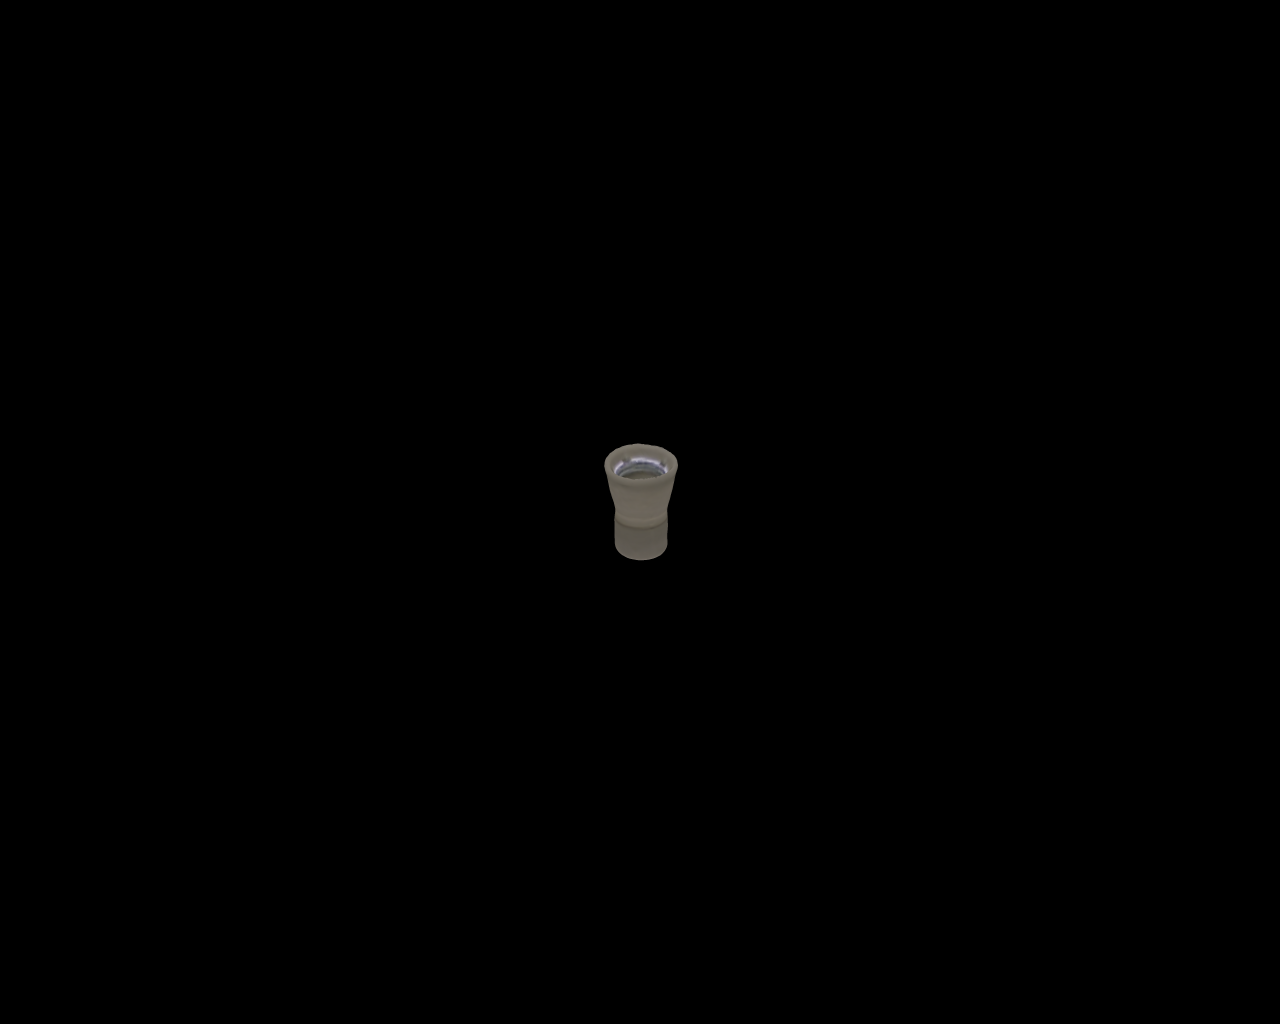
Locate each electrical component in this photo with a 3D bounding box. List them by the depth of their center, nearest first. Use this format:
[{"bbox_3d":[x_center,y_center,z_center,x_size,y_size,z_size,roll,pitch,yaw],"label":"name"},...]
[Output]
[{"bbox_3d":[0.001,-0.003,0.650,0.044,0.065,0.044,0,31,0],"label":"electrical component"}]
